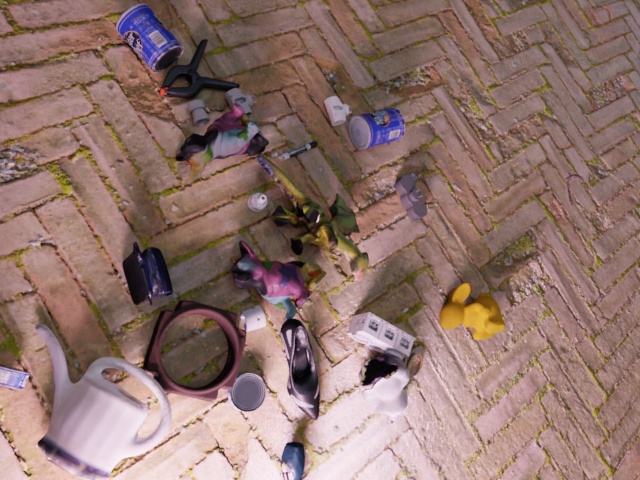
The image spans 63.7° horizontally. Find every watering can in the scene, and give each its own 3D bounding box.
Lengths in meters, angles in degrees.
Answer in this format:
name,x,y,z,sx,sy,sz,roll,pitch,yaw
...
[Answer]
name,x,y,z,sx,sy,sz,roll,pitch,yaw
watering can,-0.474,0.332,1.033,0.348,0.228,0.102,28,-22,3

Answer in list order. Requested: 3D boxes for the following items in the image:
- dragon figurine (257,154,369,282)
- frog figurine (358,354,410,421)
name,x,y,z,sx,sy,sz,roll,pitch,yaw
dragon figurine,0.004,-0.070,1.382,0.120,0.414,0.244,-36,-13,31
frog figurine,0.176,0.378,1.327,0.138,0.157,0.124,-40,31,-7
